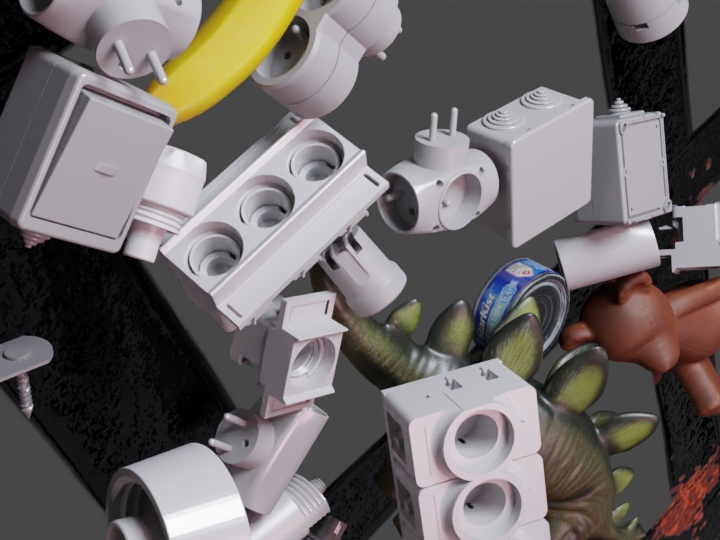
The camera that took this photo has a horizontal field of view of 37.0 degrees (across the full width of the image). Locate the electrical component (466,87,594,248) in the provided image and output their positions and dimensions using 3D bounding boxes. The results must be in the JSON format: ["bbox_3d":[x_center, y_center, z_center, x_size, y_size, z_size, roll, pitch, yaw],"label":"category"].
[{"bbox_3d":[0.124,-0.078,0.789,0.100,0.048,0.099,-30,131,-30],"label":"electrical component"}]

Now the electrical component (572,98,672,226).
[{"bbox_3d":[0.200,-0.087,0.850,0.062,0.061,0.096,-16,103,-39],"label":"electrical component"}]

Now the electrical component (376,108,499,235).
[{"bbox_3d":[0.055,-0.070,0.728,0.077,0.044,0.079,-19,124,-37],"label":"electrical component"}]

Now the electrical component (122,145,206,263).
[{"bbox_3d":[-0.110,-0.036,0.579,0.043,0.043,0.062,22,84,-49],"label":"electrical component"}]

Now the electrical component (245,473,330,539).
[{"bbox_3d":[-0.057,0.175,0.760,0.081,0.043,0.043,-35,134,-25],"label":"electrical component"}]

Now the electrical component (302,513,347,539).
[{"bbox_3d":[-0.031,0.214,0.809,0.048,0.048,0.062,40,76,-49],"label":"electrical component"}]

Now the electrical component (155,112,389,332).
[{"bbox_3d":[-0.052,-0.026,0.631,0.121,0.079,0.063,-44,159,-17],"label":"electrical component"}]

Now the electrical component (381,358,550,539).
[{"bbox_3d":[0.075,0.148,0.727,0.089,0.062,0.150,-14,109,-16],"label":"electrical component"}]

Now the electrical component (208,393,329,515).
[{"bbox_3d":[-0.069,0.114,0.712,0.079,0.043,0.077,33,88,-49],"label":"electrical component"}]

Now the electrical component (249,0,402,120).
[{"bbox_3d":[-0.001,-0.148,0.622,0.074,0.052,0.138,31,89,-49],"label":"electrical component"}]

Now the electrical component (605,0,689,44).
[{"bbox_3d":[0.210,-0.205,0.798,0.055,0.055,0.047,-53,135,-8],"label":"electrical component"}]

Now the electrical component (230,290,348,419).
[{"bbox_3d":[-0.048,0.048,0.679,0.042,0.064,0.081,-9,119,-46],"label":"electrical component"}]

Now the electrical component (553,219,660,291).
[{"bbox_3d":[0.204,-0.014,0.898,0.079,0.077,0.043,-11,85,-83],"label":"electrical component"}]

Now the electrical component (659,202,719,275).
[{"bbox_3d":[0.311,-0.029,0.987,0.042,0.081,0.063,8,80,-68],"label":"electrical component"}]

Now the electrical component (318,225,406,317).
[{"bbox_3d":[0.000,0.000,0.672,0.040,0.040,0.046,-46,110,-16],"label":"electrical component"}]

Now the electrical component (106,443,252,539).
[{"bbox_3d":[-0.117,0.164,0.648,0.060,0.108,0.108,-9,118,-35],"label":"electrical component"}]

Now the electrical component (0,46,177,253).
[{"bbox_3d":[-0.142,-0.051,0.531,0.062,0.061,0.096,18,99,-48],"label":"electrical component"}]

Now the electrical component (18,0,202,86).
[{"bbox_3d":[-0.112,-0.118,0.510,0.077,0.079,0.044,10,135,-47],"label":"electrical component"}]
